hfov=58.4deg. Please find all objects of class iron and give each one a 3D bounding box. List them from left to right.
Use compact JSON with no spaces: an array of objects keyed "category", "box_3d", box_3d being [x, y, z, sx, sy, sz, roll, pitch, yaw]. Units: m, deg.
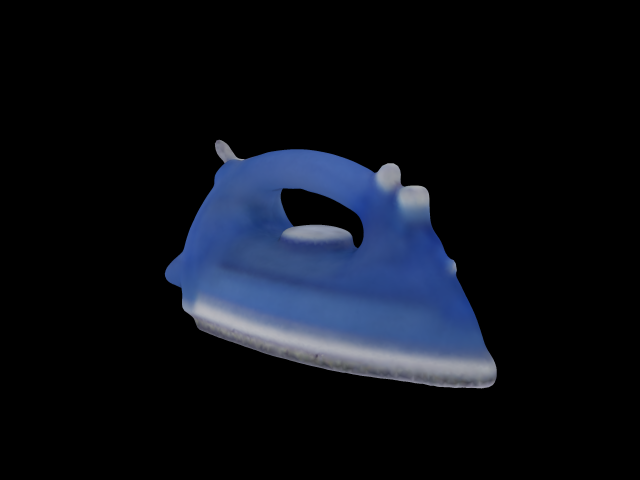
[{"category":"iron","box_3d":[0.004,0.001,0.400,0.257,0.141,0.119,8,13,39]}]
